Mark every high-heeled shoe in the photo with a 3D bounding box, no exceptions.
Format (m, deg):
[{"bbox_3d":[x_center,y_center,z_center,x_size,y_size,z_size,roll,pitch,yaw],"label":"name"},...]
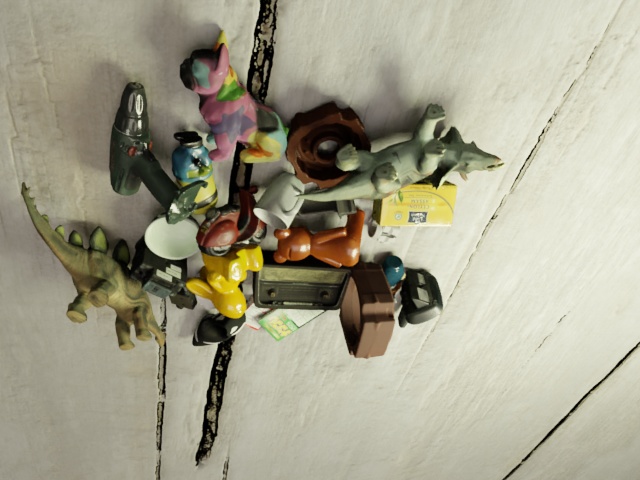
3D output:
[{"bbox_3d":[-0.263,0.232,1.330,0.086,0.145,0.249,45,117,-6],"label":"high-heeled shoe"}]

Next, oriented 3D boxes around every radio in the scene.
[{"bbox_3d":[-0.050,0.100,1.302,0.230,0.073,0.131,5,120,-13],"label":"radio"}]

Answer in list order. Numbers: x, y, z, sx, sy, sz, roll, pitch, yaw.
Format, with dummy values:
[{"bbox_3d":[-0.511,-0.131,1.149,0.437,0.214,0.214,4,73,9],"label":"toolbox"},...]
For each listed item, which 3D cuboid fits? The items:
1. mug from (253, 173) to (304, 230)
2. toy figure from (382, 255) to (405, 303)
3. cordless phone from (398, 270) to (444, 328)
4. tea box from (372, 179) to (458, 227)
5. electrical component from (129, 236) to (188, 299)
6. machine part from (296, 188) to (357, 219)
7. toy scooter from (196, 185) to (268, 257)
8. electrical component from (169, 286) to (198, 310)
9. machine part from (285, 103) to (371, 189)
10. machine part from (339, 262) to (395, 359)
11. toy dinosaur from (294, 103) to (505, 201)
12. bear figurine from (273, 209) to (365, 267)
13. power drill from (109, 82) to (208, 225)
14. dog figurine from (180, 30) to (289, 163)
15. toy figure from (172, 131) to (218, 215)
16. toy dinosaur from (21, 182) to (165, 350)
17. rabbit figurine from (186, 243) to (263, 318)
[{"bbox_3d":[-0.073,-0.087,1.107,0.080,0.107,0.110,37,158,-30],"label":"mug"},{"bbox_3d":[0.181,0.105,1.372,0.058,0.064,0.154,-36,148,-31],"label":"toy figure"},{"bbox_3d":[0.240,0.183,1.392,0.089,0.147,0.184,12,127,-10],"label":"cordless phone"},{"bbox_3d":[0.206,-0.083,1.180,0.170,0.068,0.098,-1,108,-12],"label":"tea box"},{"bbox_3d":[-0.354,0.062,1.182,0.115,0.134,0.058,30,119,-29],"label":"electrical component"},{"bbox_3d":[0.008,-0.082,1.170,0.139,0.039,0.084,-6,100,6],"label":"machine part"},{"bbox_3d":[-0.179,-0.046,1.135,0.184,0.075,0.135,-19,130,-44],"label":"toy scooter"},{"bbox_3d":[-0.331,0.125,1.287,0.078,0.045,0.102,9,137,18],"label":"electrical component"},{"bbox_3d":[0.015,-0.188,1.078,0.179,0.056,0.179,-6,133,-7],"label":"machine part"},{"bbox_3d":[0.113,0.171,1.321,0.087,0.201,0.201,-2,132,-12],"label":"machine part"},{"bbox_3d":[0.146,-0.138,1.055,0.405,0.131,0.192,-19,157,-1],"label":"toy dinosaur"},{"bbox_3d":[-0.003,-0.001,1.223,0.196,0.132,0.120,7,131,8],"label":"bear figurine"},{"bbox_3d":[-0.306,-0.141,0.985,0.207,0.086,0.232,39,130,6],"label":"power drill"},{"bbox_3d":[-0.148,-0.252,0.958,0.192,0.109,0.219,-1,129,-9],"label":"dog figurine"},{"bbox_3d":[-0.248,-0.127,1.068,0.089,0.082,0.180,2,129,-9],"label":"toy figure"},{"bbox_3d":[-0.463,0.081,1.134,0.105,0.199,0.470,-22,132,10],"label":"toy dinosaur"},{"bbox_3d":[-0.216,0.095,1.197,0.163,0.122,0.173,4,114,17],"label":"rabbit figurine"}]
